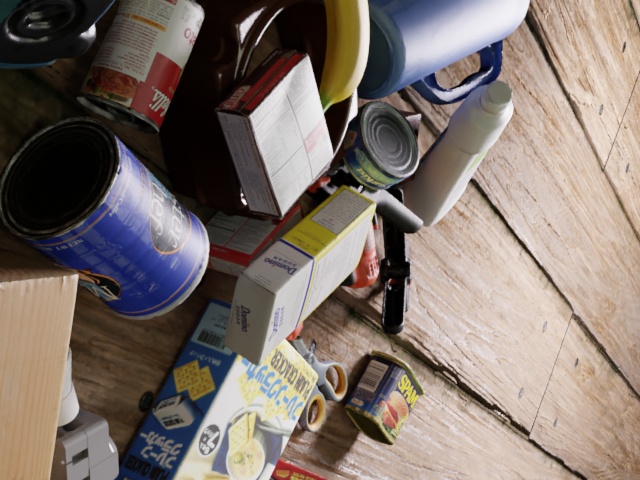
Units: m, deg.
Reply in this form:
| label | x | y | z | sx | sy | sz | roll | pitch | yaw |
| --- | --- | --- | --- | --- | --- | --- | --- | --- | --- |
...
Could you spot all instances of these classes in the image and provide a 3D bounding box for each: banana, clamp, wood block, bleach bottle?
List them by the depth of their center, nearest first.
| label | x | y | z | sx | sy | sz | roll | pitch | yaw |
| --- | --- | --- | --- | --- | --- | --- | --- | --- | --- |
| wood block | -0.245 | 0.116 | 0.752 | 0.090 | 0.090 | 0.206 | -4 | 107 | -58 |
| banana | 0.014 | -0.202 | 0.906 | 0.069 | 0.037 | 0.198 | -36 | 129 | -49 |
| clamp | 0.046 | -0.071 | 1.096 | 0.171 | 0.039 | 0.120 | 7 | 72 | -49 |
| bleach bottle | 0.160 | -0.107 | 1.200 | 0.102 | 0.068 | 0.251 | -51 | 176 | -26 |
| clamp | 0.088 | 0.045 | 1.234 | 0.210 | 0.036 | 0.164 | 69 | 22 | -71 |

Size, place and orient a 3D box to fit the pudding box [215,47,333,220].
| label | x | y | z | sx | sy | sz | roll | pitch | yaw |
| --- | --- | --- | --- | --- | --- | --- | --- | --- | --- |
| pudding box | -0.035 | -0.088 | 0.880 | 0.090 | 0.039 | 0.113 | -50 | 140 | -33 |

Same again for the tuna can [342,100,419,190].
| label | x | y | z | sx | sy | sz | roll | pitch | yaw |
| --- | --- | --- | --- | --- | --- | --- | --- | --- | --- |
| tuna can | 0.059 | -0.095 | 1.065 | 0.086 | 0.034 | 0.086 | 20 | 58 | -37 |

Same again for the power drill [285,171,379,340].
| label | x | y | z | sx | sy | sz | roll | pitch | yaw |
| --- | --- | --- | --- | --- | --- | --- | --- | --- | --- |
| power drill | -0.007 | 0.001 | 1.109 | 0.187 | 0.057 | 0.184 | -40 | 127 | -41 |

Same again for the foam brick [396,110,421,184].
| label | x | y | z | sx | sy | sz | roll | pitch | yaw |
| --- | --- | --- | --- | --- | --- | --- | --- | --- | --- |
| foam brick | 0.076 | -0.106 | 1.199 | 0.051 | 0.053 | 0.078 | -20 | 119 | -53 |

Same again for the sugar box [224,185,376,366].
| label | x | y | z | sx | sy | sz | roll | pitch | yaw |
| --- | --- | --- | --- | --- | --- | --- | --- | --- | --- |
| sugar box | -0.017 | 0.029 | 0.983 | 0.175 | 0.048 | 0.093 | -39 | 153 | -45 |

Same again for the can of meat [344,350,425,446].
| label | x | y | z | sx | sy | sz | roll | pitch | yaw |
| --- | --- | --- | --- | --- | --- | --- | --- | --- | --- |
| can of meat | 0.080 | 0.200 | 1.341 | 0.084 | 0.058 | 0.102 | -58 | 145 | -20 |

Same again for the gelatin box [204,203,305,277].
| label | x | y | z | sx | sy | sz | roll | pitch | yaw |
| --- | --- | --- | --- | --- | --- | --- | --- | --- | --- |
| gelatin box | -0.067 | -0.005 | 0.996 | 0.089 | 0.073 | 0.030 | -50 | 141 | -35 |

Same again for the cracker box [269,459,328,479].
| label | x | y | z | sx | sy | sz | roll | pitch | yaw |
| --- | --- | --- | --- | --- | --- | --- | --- | --- | --- |
| cracker box | -0.056 | 0.335 | 1.080 | 0.213 | 0.164 | 0.072 | -54 | 141 | -30 |

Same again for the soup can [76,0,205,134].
| label | x | y | z | sx | sy | sz | roll | pitch | yaw |
| --- | --- | --- | --- | --- | --- | --- | --- | --- | --- |
| soup can | -0.138 | -0.142 | 0.825 | 0.068 | 0.069 | 0.102 | 33 | 76 | -58 |

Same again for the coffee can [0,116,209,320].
| label | x | y | z | sx | sy | sz | roll | pitch | yaw |
| --- | --- | --- | --- | --- | --- | --- | --- | --- | --- |
| coffee can | -0.161 | -0.013 | 0.813 | 0.102 | 0.103 | 0.140 | -63 | 147 | -17 |

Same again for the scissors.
| label | x | y | z | sx | sy | sz | roll | pitch | yaw |
| --- | --- | --- | --- | --- | --- | --- | --- | --- | --- |
| scissors | -0.020 | 0.154 | 1.198 | 0.201 | 0.016 | 0.096 | 45 | 65 | -55 |

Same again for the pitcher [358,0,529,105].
| label | x | y | z | sx | sy | sz | roll | pitch | yaw |
| --- | --- | --- | --- | --- | --- | --- | --- | --- | --- |
| pitcher | 0.111 | -0.227 | 1.126 | 0.242 | 0.149 | 0.145 | -36 | 159 | -41 |
